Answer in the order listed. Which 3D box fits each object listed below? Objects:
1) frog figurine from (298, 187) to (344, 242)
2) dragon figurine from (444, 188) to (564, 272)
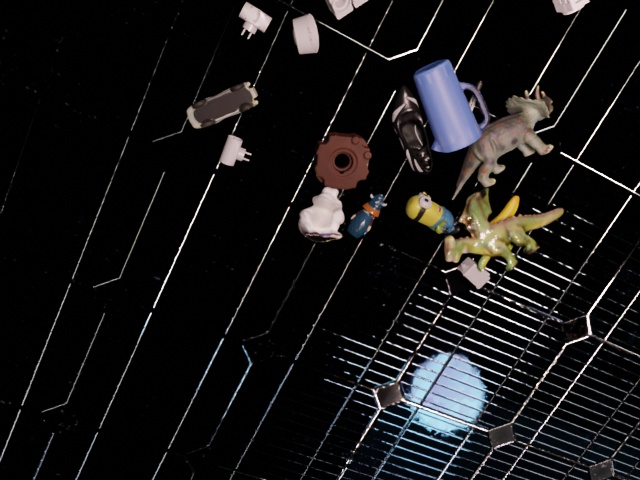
[{"bbox_3d":[0.005,-0.078,1.550,0.137,0.162,0.121,1,-16,1],"label":"frog figurine"},{"bbox_3d":[0.543,-0.049,1.575,0.412,0.240,0.123,-40,15,-9],"label":"dragon figurine"}]
